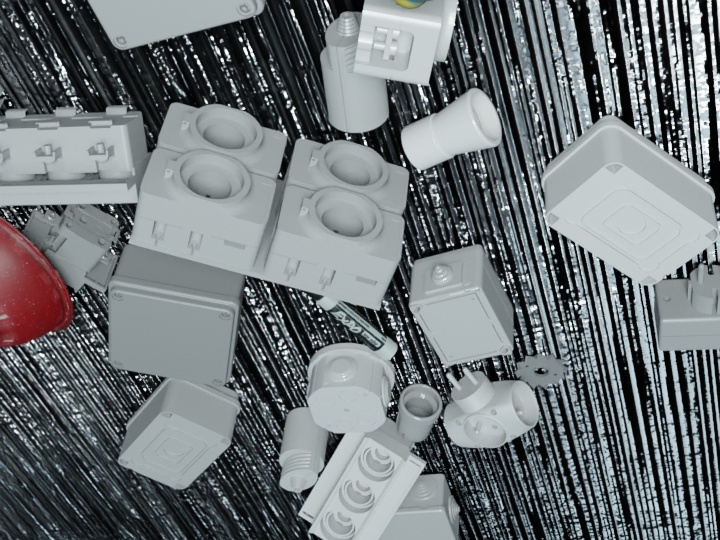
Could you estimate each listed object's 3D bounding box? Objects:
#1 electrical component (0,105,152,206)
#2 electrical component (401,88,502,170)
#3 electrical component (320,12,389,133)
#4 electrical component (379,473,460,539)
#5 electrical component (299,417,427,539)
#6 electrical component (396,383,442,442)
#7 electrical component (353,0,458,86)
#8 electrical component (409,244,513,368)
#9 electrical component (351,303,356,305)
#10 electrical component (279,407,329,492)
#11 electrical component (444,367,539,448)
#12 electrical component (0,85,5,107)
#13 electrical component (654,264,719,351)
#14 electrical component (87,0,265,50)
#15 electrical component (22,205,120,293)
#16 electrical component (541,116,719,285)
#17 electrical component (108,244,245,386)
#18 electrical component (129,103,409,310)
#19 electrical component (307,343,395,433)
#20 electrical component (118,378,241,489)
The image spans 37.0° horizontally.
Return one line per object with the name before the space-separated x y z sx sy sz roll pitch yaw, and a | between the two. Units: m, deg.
electrical component | -0.222 -0.086 0.806 0.121 0.078 0.063 -1 113 8
electrical component | 0.063 -0.098 0.773 0.065 0.044 0.044 -21 129 32
electrical component | -0.005 -0.139 0.738 0.043 0.043 0.081 0 135 8
electrical component | 0.055 0.257 1.124 0.100 0.048 0.099 -7 134 14
electrical component | 0.004 0.206 1.040 0.079 0.063 0.121 31 112 5
electrical component | 0.054 0.135 1.009 0.040 0.040 0.046 10 141 -2
electrical component | 0.030 -0.163 0.677 0.056 0.089 0.050 9 135 -2
electrical component | 0.081 0.023 0.876 0.062 0.061 0.096 -15 131 21
electrical component | 0.000 0.000 0.864 0.048 0.062 0.048 4 135 4
electrical component | -0.055 0.177 1.036 0.043 0.081 0.043 4 135 4
electrical component | 0.109 0.120 0.981 0.077 0.044 0.079 -24 115 37
electrical component | -0.296 -0.139 0.780 0.081 0.042 0.063 -8 137 16
electrical component | 0.280 0.022 0.858 0.083 0.047 0.075 -3 134 10
electrical component | -0.126 -0.206 0.679 0.109 0.056 0.108 -10 133 17
electrical component | -0.235 -0.022 0.888 0.081 0.042 0.064 32 130 -23
electrical component | 0.198 -0.051 0.790 0.113 0.057 0.078 30 131 -21
electrical component | -0.159 0.041 0.931 0.109 0.056 0.108 10 135 -3
electrical component | -0.062 -0.051 0.790 0.186 0.105 0.060 15 134 -7
electrical component | -0.010 0.108 0.982 0.080 0.051 0.080 4 135 4
electrical component | -0.176 0.154 1.047 0.078 0.057 0.113 28 131 -19
